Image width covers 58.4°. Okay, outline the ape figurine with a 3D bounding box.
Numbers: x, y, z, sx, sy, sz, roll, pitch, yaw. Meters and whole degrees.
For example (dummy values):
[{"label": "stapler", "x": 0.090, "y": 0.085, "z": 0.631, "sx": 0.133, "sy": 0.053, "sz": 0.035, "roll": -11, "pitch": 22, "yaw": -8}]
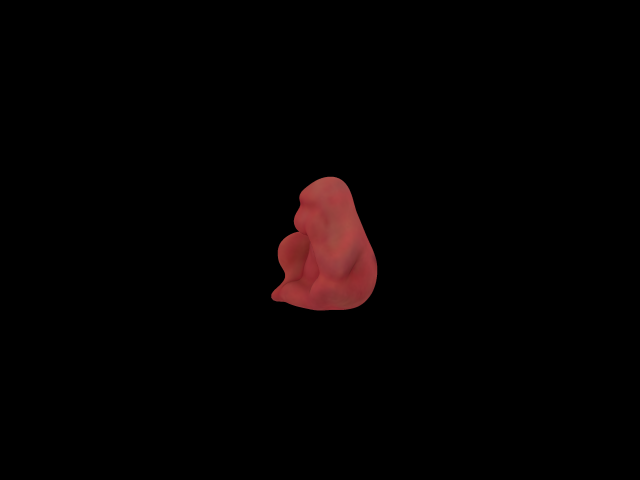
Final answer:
[{"label": "ape figurine", "x": 0.004, "y": 0.001, "z": 0.400, "sx": 0.076, "sy": 0.092, "sz": 0.077, "roll": -3, "pitch": 15, "yaw": -9}]
